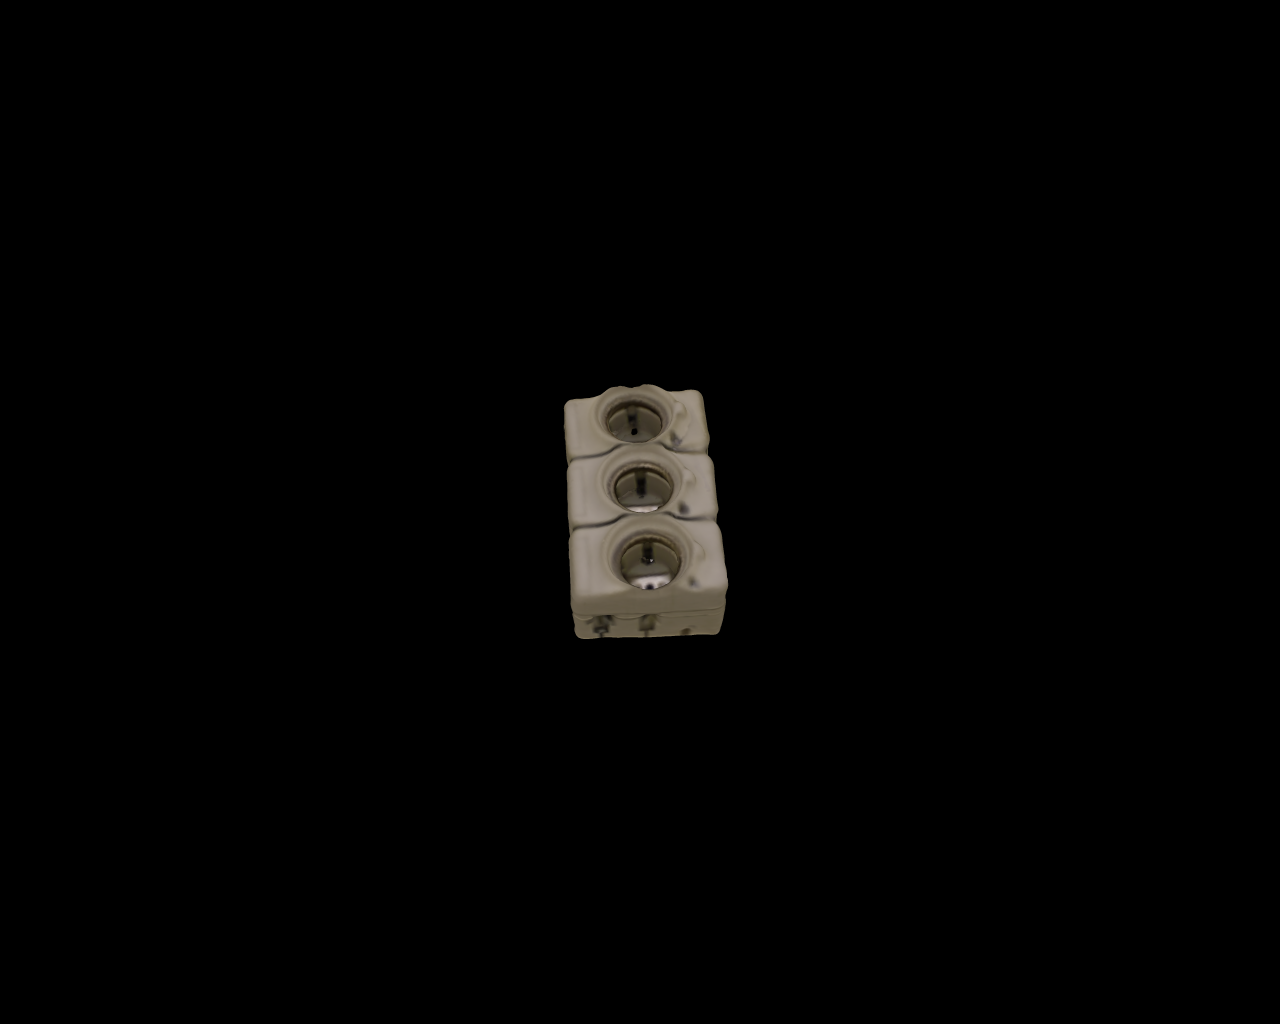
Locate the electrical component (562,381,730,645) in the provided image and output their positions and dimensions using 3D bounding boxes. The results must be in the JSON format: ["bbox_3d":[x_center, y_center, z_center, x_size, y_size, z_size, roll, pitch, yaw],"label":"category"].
[{"bbox_3d":[0.001,-0.003,0.650,0.089,0.150,0.061,-3,-36,-2],"label":"electrical component"}]
